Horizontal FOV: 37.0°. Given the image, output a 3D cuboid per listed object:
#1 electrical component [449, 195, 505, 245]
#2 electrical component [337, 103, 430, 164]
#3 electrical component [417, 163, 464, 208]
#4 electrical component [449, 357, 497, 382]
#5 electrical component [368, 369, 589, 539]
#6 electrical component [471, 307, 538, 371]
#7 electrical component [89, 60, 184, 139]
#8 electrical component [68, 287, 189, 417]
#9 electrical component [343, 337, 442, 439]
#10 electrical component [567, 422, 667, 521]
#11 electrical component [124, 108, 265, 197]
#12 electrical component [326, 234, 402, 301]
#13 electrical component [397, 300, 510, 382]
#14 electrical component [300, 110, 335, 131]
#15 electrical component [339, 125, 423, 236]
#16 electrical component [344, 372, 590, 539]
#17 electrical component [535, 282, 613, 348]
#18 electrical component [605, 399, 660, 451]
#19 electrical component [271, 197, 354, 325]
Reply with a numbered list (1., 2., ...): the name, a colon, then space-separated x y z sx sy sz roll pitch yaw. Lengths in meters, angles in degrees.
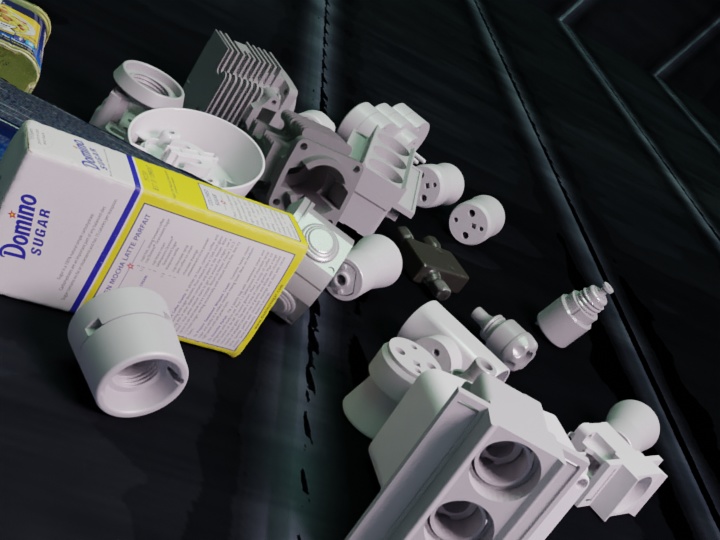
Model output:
1. electrical component: 0.119 -0.051 1.093 0.045 0.045 0.055 39 24 12
2. electrical component: 0.038 -0.135 1.140 0.074 0.052 0.138 41 23 16
3. electrical component: 0.076 -0.087 1.107 0.045 0.045 0.055 42 25 19
4. electrical component: 0.069 0.087 0.730 0.048 0.062 0.048 29 23 -14
5. electrical component: 0.072 0.119 0.652 0.113 0.078 0.057 23 22 -25
6. electrical component: 0.117 0.054 0.897 0.061 0.035 0.035 45 25 29
7. electrical component: -0.171 -0.124 0.829 0.058 0.057 0.078 30 23 -11
8. electrical component: -0.122 0.045 0.570 0.055 0.055 0.047 12 35 -42
9. electrical component: 0.021 0.077 0.695 0.045 0.055 0.045 29 23 -14
10. electrical component: 0.183 0.146 0.794 0.081 0.042 0.063 8 32 -48
11. electrical component: -0.127 -0.074 0.782 0.099 0.064 0.099 28 24 -14
12. electrical component: 0.000 0.000 0.839 0.044 0.044 0.065 40 28 13
13. electrical component: 0.059 0.065 0.783 0.077 0.044 0.079 44 24 21
14. electrical component: -0.052 -0.127 1.015 0.043 0.043 0.062 38 24 8
15. electrical component: 0.012 -0.080 0.983 0.079 0.063 0.121 32 23 -7
16. electrical component: 0.050 0.119 0.565 0.079 0.121 0.063 30 20 -11
17. electrical component: 0.200 0.038 0.991 0.040 0.078 0.040 35 30 -24
18. electrical component: 0.209 0.134 0.857 0.044 0.044 0.065 41 28 16
19. electrical component: -0.046 -0.006 0.740 0.051 0.080 0.080 37 22 -7
